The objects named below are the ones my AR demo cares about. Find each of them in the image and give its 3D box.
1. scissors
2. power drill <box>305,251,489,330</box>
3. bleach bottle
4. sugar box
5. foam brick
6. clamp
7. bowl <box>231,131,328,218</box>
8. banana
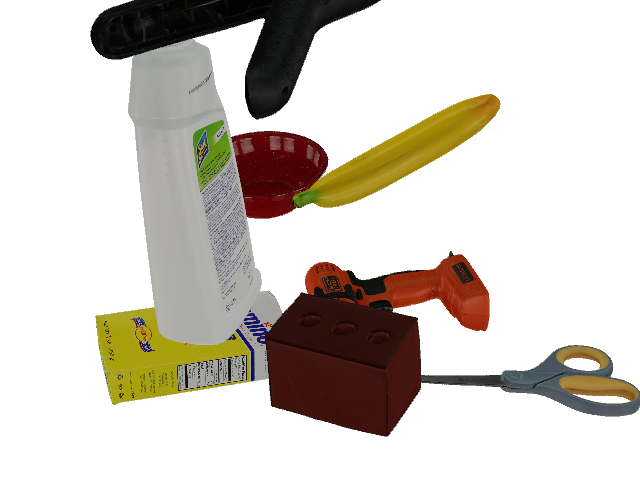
[{"bbox_3d":[0.173,0.111,0.920,0.202,0.016,0.096,10,29,5],"label":"scissors"},{"bbox_3d":[0.083,0.072,1.156,0.187,0.057,0.184,-5,28,-9],"label":"power drill"},{"bbox_3d":[-0.094,-0.050,0.777,0.068,0.251,0.102,6,33,14],"label":"bleach bottle"},{"bbox_3d":[-0.119,0.099,1.014,0.176,0.048,0.093,-10,35,-13],"label":"sugar box"},{"bbox_3d":[0.014,0.072,0.622,0.078,0.051,0.052,11,31,22],"label":"foam brick"},{"bbox_3d":[-0.013,-0.116,0.516,0.171,0.039,0.120,-35,52,-22],"label":"clamp"},{"bbox_3d":[-0.071,-0.074,1.314,0.162,0.055,0.162,-2,34,1],"label":"bowl"},{"bbox_3d":[0.070,-0.073,0.946,0.198,0.037,0.069,-28,7,10],"label":"banana"}]
